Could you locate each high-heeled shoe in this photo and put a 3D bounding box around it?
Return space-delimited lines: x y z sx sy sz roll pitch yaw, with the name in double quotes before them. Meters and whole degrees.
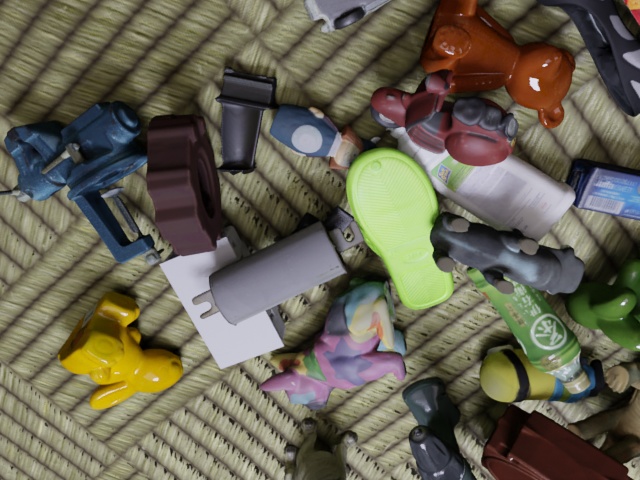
"high-heeled shoe" 0.309 -0.238 0.640 0.249 0.086 0.145 9 109 -8

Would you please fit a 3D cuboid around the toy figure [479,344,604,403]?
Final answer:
"toy figure" 0.331 0.203 0.806 0.180 0.089 0.082 7 103 1

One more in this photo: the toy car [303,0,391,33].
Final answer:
"toy car" 0.074 -0.318 0.637 0.202 0.056 0.073 -24 115 12

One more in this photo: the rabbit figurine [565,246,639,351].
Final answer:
"rabbit figurine" 0.425 0.088 0.732 0.170 0.159 0.121 -23 97 32

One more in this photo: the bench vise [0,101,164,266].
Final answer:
"bench vise" -0.302 -0.061 0.715 0.224 0.129 0.240 -29 99 9

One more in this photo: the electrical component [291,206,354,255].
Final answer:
"electrical component" -0.002 -0.002 0.764 0.075 0.048 0.119 33 108 -11

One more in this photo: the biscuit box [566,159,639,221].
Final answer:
"biscuit box" 0.437 -0.058 0.717 0.203 0.063 0.059 12 112 -2

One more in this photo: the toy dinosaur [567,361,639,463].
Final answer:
"toy dinosaur" 0.500 0.201 0.750 0.198 0.105 0.470 -10 140 -25

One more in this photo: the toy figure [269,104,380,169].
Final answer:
"toy figure" 0.011 -0.129 0.713 0.154 0.058 0.064 22 149 -8

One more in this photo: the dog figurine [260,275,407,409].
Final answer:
"dog figurine" 0.013 0.158 0.796 0.219 0.108 0.191 -14 110 11

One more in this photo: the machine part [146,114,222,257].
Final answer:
"machine part" -0.166 -0.068 0.679 0.056 0.179 0.179 -7 111 1

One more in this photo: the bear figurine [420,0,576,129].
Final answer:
"bear figurine" 0.222 -0.217 0.632 0.196 0.132 0.120 20 83 1

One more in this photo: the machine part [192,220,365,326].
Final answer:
"machine part" -0.055 0.044 0.708 0.243 0.079 0.079 -25 108 4

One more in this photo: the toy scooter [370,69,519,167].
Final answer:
"toy scooter" 0.150 -0.142 0.612 0.184 0.135 0.075 19 82 -3

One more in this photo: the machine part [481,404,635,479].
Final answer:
"machine part" 0.343 0.346 0.787 0.087 0.202 0.200 -47 150 -19

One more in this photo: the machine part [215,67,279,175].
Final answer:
"machine part" -0.101 -0.153 0.717 0.084 0.039 0.138 11 109 -7

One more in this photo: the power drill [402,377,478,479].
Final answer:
"power drill" 0.179 0.295 0.788 0.086 0.207 0.231 -29 110 6

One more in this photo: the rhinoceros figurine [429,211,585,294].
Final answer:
"rhinoceros figurine" 0.230 0.021 0.670 0.190 0.112 0.073 17 100 8

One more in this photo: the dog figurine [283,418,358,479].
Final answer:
"dog figurine" -0.007 0.407 0.845 0.121 0.191 0.172 10 113 -1

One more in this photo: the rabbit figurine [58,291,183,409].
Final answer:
"rabbit figurine" -0.299 0.189 0.819 0.173 0.122 0.162 31 113 -29
